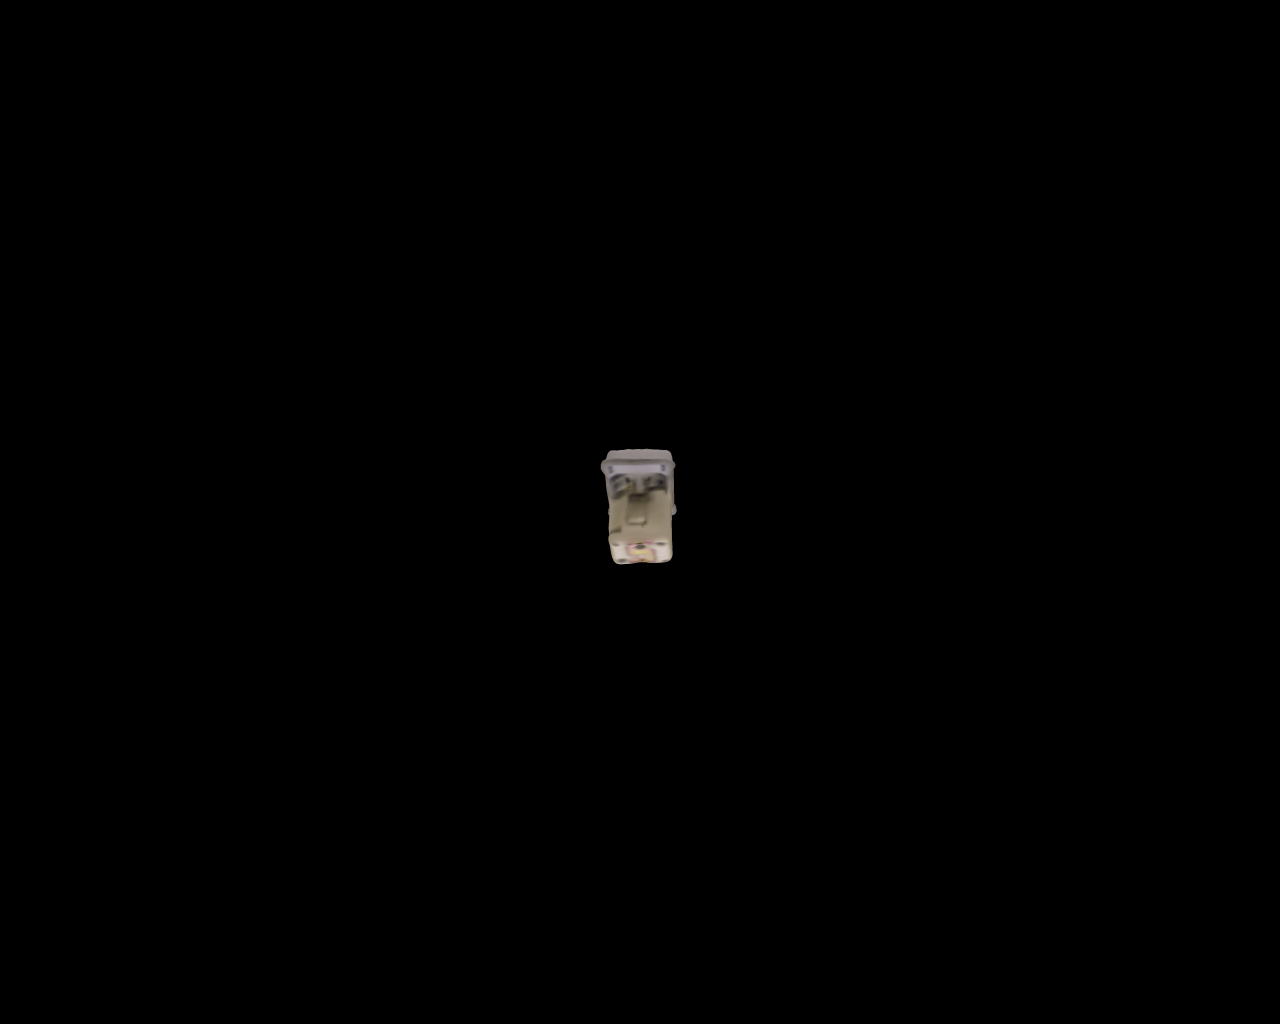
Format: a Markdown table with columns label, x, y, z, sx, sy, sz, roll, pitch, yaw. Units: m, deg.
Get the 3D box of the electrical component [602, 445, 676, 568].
| label | x | y | z | sx | sy | sz | roll | pitch | yaw |
| --- | --- | --- | --- | --- | --- | --- | --- | --- | --- |
| electrical component | 0.001 | -0.003 | 0.650 | 0.042 | 0.064 | 0.081 | -1 | -23 | 3 |
